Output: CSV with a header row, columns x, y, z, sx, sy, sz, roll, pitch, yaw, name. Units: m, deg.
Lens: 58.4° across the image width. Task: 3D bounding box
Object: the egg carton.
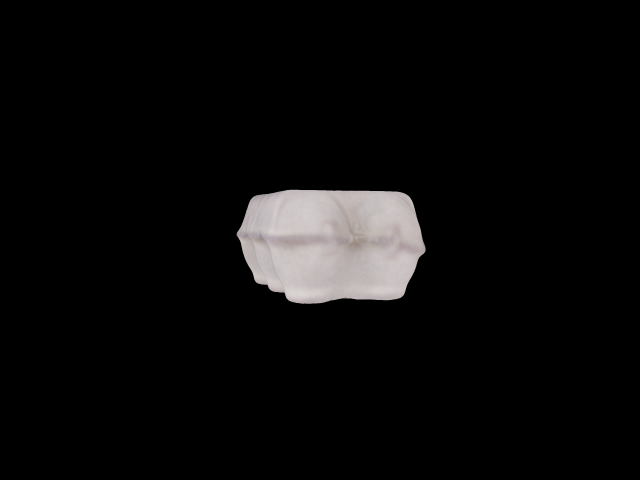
x,y,z,sx,sy,sz,roll,pitch,yaw,name
0.004,0.001,0.400,0.107,0.069,0.150,-1,2,-19,egg carton
